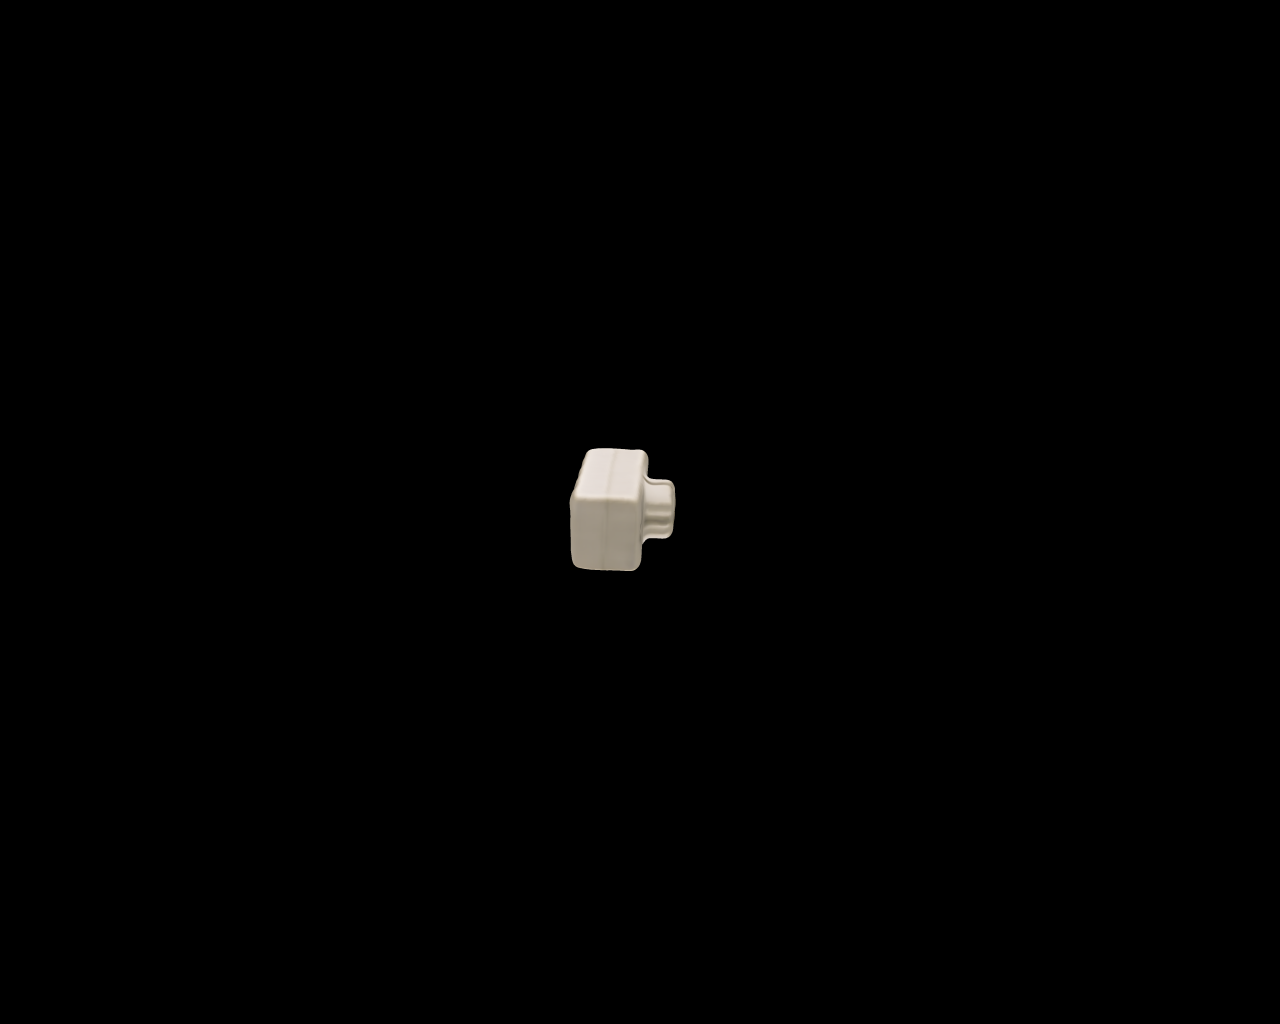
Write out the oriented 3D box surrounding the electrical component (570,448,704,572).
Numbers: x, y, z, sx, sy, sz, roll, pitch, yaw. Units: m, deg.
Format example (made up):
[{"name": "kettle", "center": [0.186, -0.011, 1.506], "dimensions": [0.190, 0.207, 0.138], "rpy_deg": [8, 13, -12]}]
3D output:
[{"name": "electrical component", "center": [0.001, -0.003, 0.650], "dimensions": [0.076, 0.047, 0.083], "rpy_deg": [1, 24, 3]}]
